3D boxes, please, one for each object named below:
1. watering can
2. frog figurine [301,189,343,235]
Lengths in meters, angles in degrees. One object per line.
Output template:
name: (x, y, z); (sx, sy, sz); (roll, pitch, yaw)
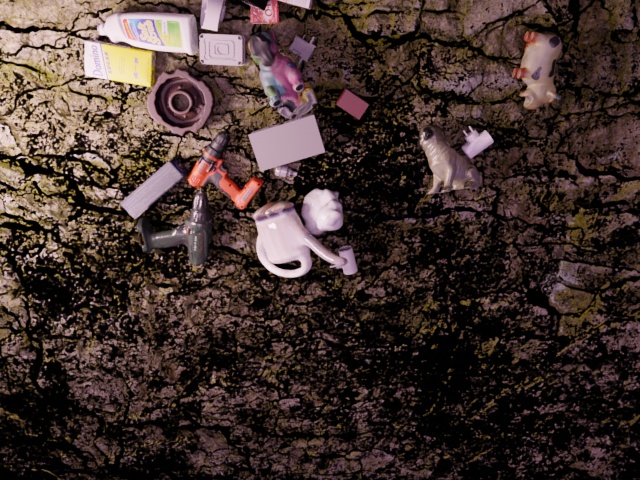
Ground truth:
watering can: (-0.074, -0.005, 1.426); (0.345, 0.105, 0.223); (-11, 102, 46)
frog figurine: (0.004, -0.072, 1.437); (0.122, 0.162, 0.136); (32, 109, -8)
